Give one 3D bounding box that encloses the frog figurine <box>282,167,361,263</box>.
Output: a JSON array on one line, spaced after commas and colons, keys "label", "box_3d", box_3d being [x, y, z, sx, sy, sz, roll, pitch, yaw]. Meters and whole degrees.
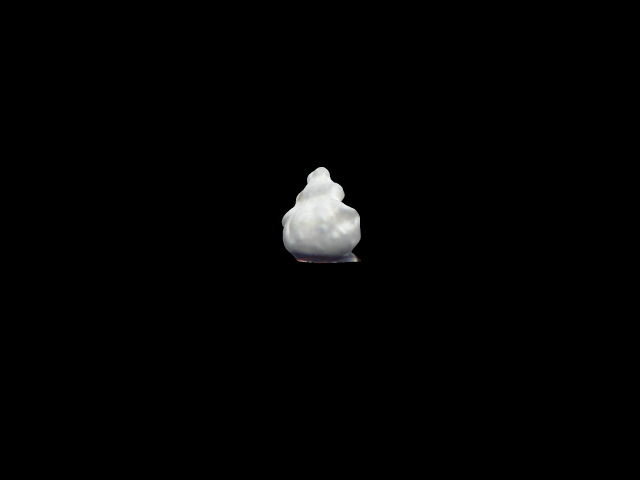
[{"label": "frog figurine", "box_3d": [0.003, -0.043, 0.850, 0.137, 0.159, 0.123, 1, 1, 39]}]
